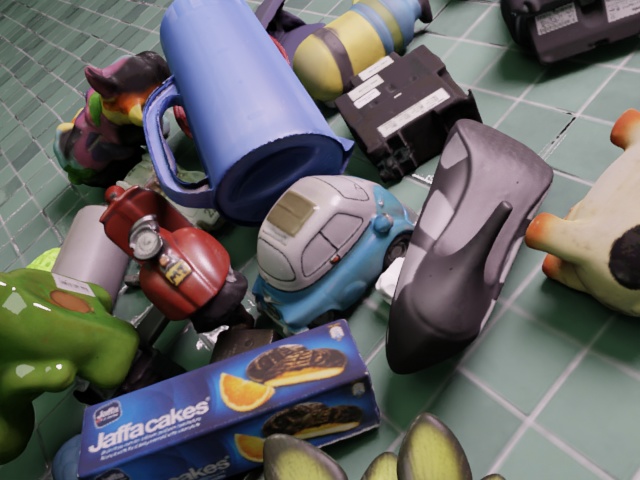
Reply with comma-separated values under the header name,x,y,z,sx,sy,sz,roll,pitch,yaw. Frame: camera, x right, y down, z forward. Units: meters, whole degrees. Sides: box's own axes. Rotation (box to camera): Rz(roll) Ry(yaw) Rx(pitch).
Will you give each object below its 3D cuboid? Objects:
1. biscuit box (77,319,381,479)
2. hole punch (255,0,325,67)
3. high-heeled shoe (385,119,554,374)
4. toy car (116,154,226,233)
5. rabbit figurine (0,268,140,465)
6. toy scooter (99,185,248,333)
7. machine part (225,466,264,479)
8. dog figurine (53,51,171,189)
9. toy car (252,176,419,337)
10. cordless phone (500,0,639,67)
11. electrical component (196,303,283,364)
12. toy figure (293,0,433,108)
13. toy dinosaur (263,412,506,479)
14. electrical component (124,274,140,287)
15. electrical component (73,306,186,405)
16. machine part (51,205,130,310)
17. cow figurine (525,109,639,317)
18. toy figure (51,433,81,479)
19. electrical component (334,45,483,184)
name,x,y,z,sx,sy,sz,roll,pitch,yaw
biscuit box,-0.062,0.125,0.385,0.203,0.059,0.063,-19,35,-5
hole punch,-0.070,-0.287,0.748,0.116,0.092,0.142,5,62,39
high-heeled shoe,0.110,-0.005,0.429,0.086,0.145,0.249,28,30,4
toy car,-0.177,-0.055,0.647,0.202,0.056,0.073,24,70,42
rabbit figurine,-0.259,0.119,0.448,0.121,0.159,0.170,32,93,35
toy scooter,-0.140,0.006,0.484,0.075,0.135,0.184,-45,21,-7
machine part,-0.077,0.182,0.410,0.139,0.039,0.084,21,72,40
dog figurine,-0.263,-0.148,0.675,0.191,0.108,0.219,-48,15,-7
toy car,-0.001,-0.001,0.465,0.161,0.102,0.109,-45,44,-10
cordless phone,0.255,-0.258,0.538,0.147,0.088,0.184,-15,30,22
electrical component,-0.075,0.105,0.464,0.078,0.045,0.102,-3,54,32
toy figure,0.047,-0.234,0.630,0.180,0.089,0.082,-42,38,-1
toy dinosaur,0.000,0.208,0.271,0.472,0.104,0.199,-16,44,0
electrical component,-0.177,0.029,0.605,0.094,0.021,0.063,-4,54,29
electrical component,-0.170,0.116,0.512,0.075,0.047,0.119,12,62,38
machine part,-0.265,0.048,0.607,0.079,0.079,0.243,-14,49,22
cow figurine,0.247,-0.032,0.347,0.195,0.085,0.127,-47,48,-4
toy figure,-0.155,0.206,0.425,0.155,0.064,0.058,18,29,35
electrical component,0.083,-0.135,0.550,0.115,0.058,0.134,-29,45,6
